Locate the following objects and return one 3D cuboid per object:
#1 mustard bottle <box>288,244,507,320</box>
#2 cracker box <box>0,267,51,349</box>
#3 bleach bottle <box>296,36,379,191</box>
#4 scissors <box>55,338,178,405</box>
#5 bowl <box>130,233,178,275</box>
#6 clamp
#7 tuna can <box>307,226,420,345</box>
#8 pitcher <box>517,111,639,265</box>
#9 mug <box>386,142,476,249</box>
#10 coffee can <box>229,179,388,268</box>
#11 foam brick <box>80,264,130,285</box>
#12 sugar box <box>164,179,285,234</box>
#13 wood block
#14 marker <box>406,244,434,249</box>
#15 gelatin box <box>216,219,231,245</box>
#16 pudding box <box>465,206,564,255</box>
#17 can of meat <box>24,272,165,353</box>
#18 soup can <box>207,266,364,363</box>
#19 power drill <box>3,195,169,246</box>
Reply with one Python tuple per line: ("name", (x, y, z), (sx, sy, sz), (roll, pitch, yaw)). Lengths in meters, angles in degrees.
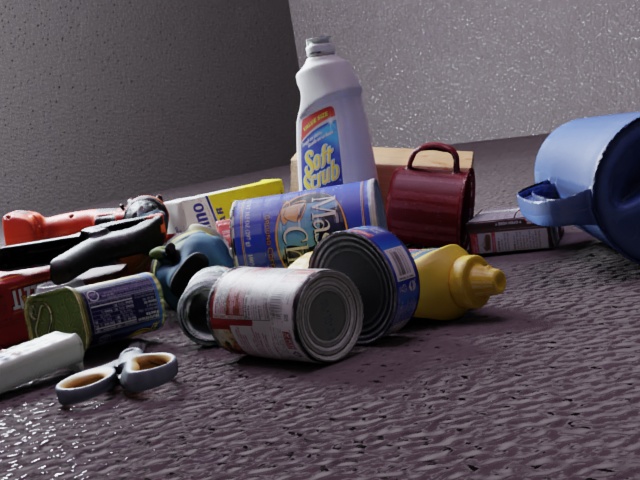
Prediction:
("mustard bottle", (0.065, 0.034, 0.858), (0.192, 0.058, 0.096), (-2, 8, 44))
("cracker box", (-0.387, 0.075, 1.065), (0.214, 0.072, 0.163), (-4, 9, 34))
("bleach bottle", (0.012, -0.094, 1.168), (0.067, 0.251, 0.103), (-16, 9, -43))
("scissors", (-0.162, 0.097, 0.817), (0.096, 0.016, 0.202), (-15, 5, -20))
("bowl", (-0.216, 0.032, 1.253), (0.162, 0.055, 0.162), (-9, 7, 1))
("clamp", (-0.230, 0.006, 1.048), (0.120, 0.039, 0.171), (11, 20, 35))
("tuna can", (0.032, 0.033, 0.797), (0.086, 0.086, 0.033), (-3, 8, 43))
("pitcher", (0.267, -0.054, 0.972), (0.149, 0.145, 0.243), (30, 4, -7))
("mug", (0.118, -0.046, 1.130), (0.081, 0.117, 0.093), (7, 20, 16))
("coffee can", (-0.007, 0.001, 1.034), (0.140, 0.103, 0.102), (-8, 7, 8))
("foam brick", (-0.219, 0.057, 1.071), (0.053, 0.051, 0.078), (-8, 7, 0))
("sugar box", (-0.118, -0.021, 1.402), (0.048, 0.093, 0.175), (-3, 10, 44))
("wood block", (0.074, -0.057, 1.255), (0.206, 0.091, 0.090), (3, 18, 10))
("marker", (0.103, 0.010, 1.168), (0.120, 0.020, 0.020), (-15, 9, -41))
("gelatin box", (-0.080, 0.003, 1.256), (0.073, 0.030, 0.089), (-10, -27, -3))
("pudding box", (0.209, -0.013, 1.137), (0.090, 0.039, 0.113), (-6, 6, 19))
("can of meat", (-0.195, 0.064, 0.927), (0.083, 0.057, 0.102), (-13, 0, -42))
("soup can", (-0.026, 0.053, 0.782), (0.068, 0.068, 0.102), (-15, 10, -41))
("power drill", (-0.270, -0.016, 1.253), (0.187, 0.057, 0.184), (-7, 3, -6))
